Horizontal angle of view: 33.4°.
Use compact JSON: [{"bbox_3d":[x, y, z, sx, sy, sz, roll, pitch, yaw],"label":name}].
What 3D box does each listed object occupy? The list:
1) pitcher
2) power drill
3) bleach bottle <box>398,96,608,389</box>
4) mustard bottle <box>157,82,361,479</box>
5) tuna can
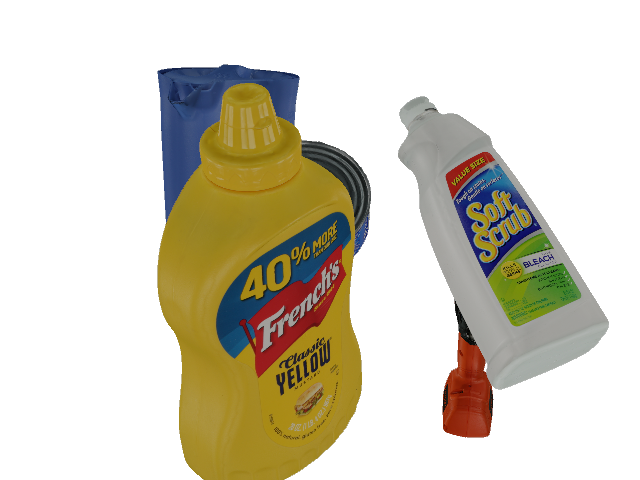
[{"bbox_3d":[-0.085,-0.048,1.038,0.149,0.243,0.145,-2,15,-17],"label":"pitcher"},{"bbox_3d":[0.167,0.117,1.157,0.057,0.188,0.184,7,26,8],"label":"power drill"},{"bbox_3d":[0.126,-0.011,0.864,0.102,0.251,0.068,-19,-26,-18],"label":"bleach bottle"},{"bbox_3d":[-0.025,0.019,0.469,0.096,0.192,0.058,-31,45,-32],"label":"mustard bottle"},{"bbox_3d":[-0.010,-0.020,0.684,0.086,0.086,0.034,0,-31,2],"label":"tuna can"}]
